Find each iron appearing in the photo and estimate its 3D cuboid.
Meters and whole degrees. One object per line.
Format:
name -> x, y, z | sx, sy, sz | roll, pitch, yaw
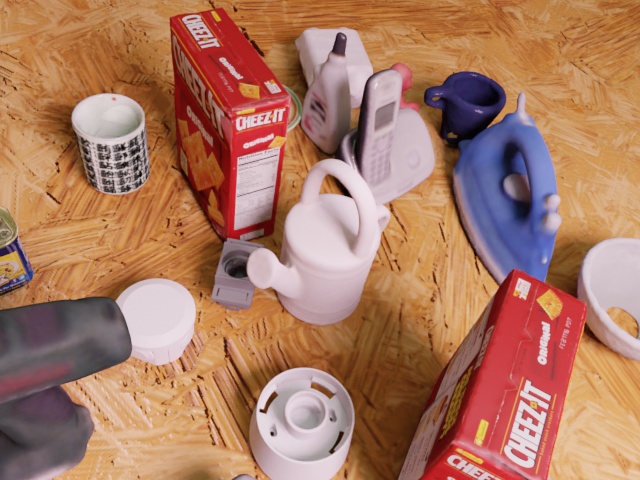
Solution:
iron -> 0.255, -0.057, 0.719 | 0.119, 0.141, 0.258 | 2, 52, -9

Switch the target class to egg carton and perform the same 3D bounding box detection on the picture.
egg carton -> 0.022, -0.269, 0.886 | 0.107, 0.069, 0.150 | -6, 54, -15

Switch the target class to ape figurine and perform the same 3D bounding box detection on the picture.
ape figurine -> 0.112, -0.220, 0.851 | 0.076, 0.092, 0.077 | -9, 55, -17

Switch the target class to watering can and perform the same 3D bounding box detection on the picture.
watering can -> 0.007, 0.004, 0.591 | 0.100, 0.194, 0.173 | 28, 53, 12

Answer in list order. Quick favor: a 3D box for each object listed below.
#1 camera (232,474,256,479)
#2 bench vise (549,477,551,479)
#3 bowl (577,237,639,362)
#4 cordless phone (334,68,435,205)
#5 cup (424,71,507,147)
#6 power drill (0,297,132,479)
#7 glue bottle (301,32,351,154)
camera -> -0.062, 0.274, 0.427 | 0.143, 0.101, 0.137 | 41, 56, 20
bench vise -> 0.210, 0.262, 0.411 | 0.122, 0.220, 0.207 | -31, 63, -29
bowl -> 0.373, 0.082, 0.675 | 0.167, 0.075, 0.167 | 5, 52, -6
cordless phone -> 0.095, -0.141, 0.726 | 0.148, 0.185, 0.094 | -33, 64, -30
cup -> 0.200, -0.184, 0.837 | 0.118, 0.095, 0.091 | 0, 52, -11
power drill -> -0.256, 0.128, 0.436 | 0.230, 0.208, 0.075 | -21, 59, -25
glue bottle -> 0.014, -0.200, 0.765 | 0.037, 0.173, 0.078 | -30, 63, -29
